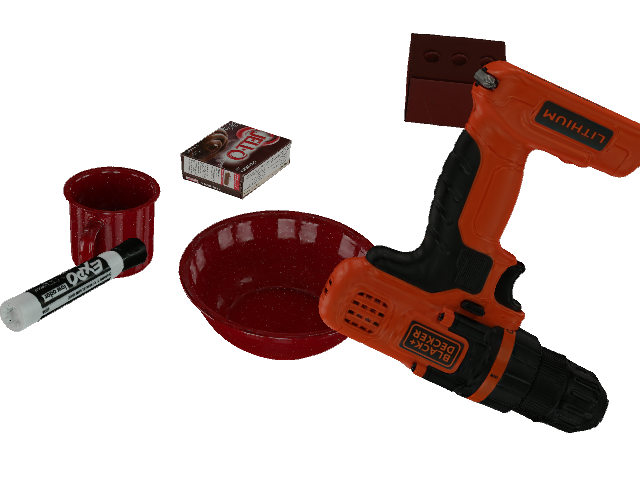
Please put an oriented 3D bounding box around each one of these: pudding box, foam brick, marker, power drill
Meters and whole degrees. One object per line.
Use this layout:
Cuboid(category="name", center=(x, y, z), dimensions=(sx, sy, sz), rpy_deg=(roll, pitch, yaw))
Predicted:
Cuboid(category="pudding box", center=(-0.101, -0.099, 1.288), dimensions=(0.090, 0.039, 0.113), rpy_deg=(19, 37, 23))
Cuboid(category="foam brick", center=(0.108, -0.127, 0.855), dimensions=(0.078, 0.053, 0.051), rpy_deg=(5, -39, 2))
Cuboid(category="marker", center=(-0.146, 0.024, 0.651), dimensions=(0.020, 0.020, 0.120), rpy_deg=(0, 19, 30))
Cuboid(category="power drill", center=(0.115, 0.006, 0.613), dimensions=(0.184, 0.188, 0.057), rpy_deg=(25, 12, -8))

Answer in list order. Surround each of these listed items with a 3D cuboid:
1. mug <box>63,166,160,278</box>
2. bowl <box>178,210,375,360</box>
Cuboid(category="mug", center=(-0.208, -0.010, 1.047), dimensions=(0.093, 0.081, 0.117), rpy_deg=(9, 31, 5))
Cuboid(category="bowl", center=(-0.029, 0.043, 0.833), dimensions=(0.162, 0.055, 0.162), rpy_deg=(3, 36, -2))
